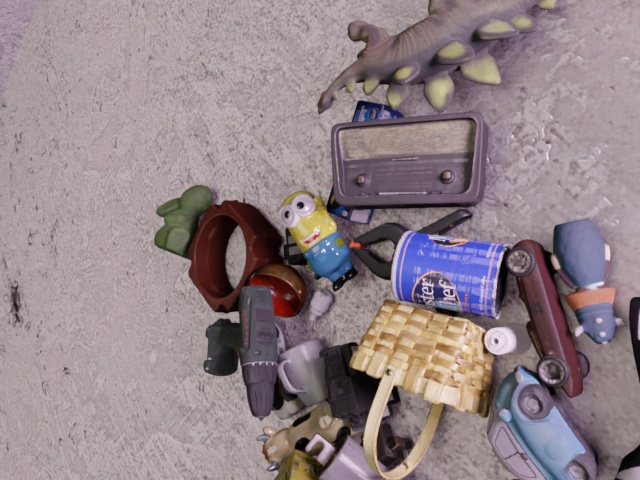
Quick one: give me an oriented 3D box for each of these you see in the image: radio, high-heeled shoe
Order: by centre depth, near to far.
[{"bbox_3d":[0.360,0.190,0.618,0.145,0.086,0.248,45,110,39],"label":"high-heeled shoe"},{"bbox_3d":[0.132,-0.114,0.814,0.230,0.073,0.131,0,89,25],"label":"radio"}]

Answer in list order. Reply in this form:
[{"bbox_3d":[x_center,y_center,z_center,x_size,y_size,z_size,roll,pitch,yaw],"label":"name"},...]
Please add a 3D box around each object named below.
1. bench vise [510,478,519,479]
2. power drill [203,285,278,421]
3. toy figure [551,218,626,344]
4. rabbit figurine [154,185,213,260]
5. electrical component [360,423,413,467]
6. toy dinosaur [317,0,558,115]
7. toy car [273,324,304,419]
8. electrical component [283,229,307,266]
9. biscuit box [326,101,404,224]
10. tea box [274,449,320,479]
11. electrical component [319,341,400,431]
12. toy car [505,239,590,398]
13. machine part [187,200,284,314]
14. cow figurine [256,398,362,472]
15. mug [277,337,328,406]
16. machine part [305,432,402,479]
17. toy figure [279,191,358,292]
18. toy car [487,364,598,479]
[{"bbox_3d":[0.276,0.416,0.646,0.224,0.129,0.240,-9,84,39],"label":"bench vise"},{"bbox_3d":[-0.145,0.206,0.978,0.207,0.086,0.232,-31,56,59],"label":"power drill"},{"bbox_3d":[0.334,0.051,0.669,0.064,0.058,0.154,-19,78,46],"label":"toy figure"},{"bbox_3d":[-0.304,-0.046,1.245,0.159,0.121,0.170,12,75,49],"label":"rabbit figurine"},{"bbox_3d":[0.101,0.342,0.863,0.102,0.045,0.078,-53,26,22],"label":"electrical component"},{"bbox_3d":[0.194,-0.296,0.774,0.471,0.105,0.199,-28,55,20],"label":"toy dinosaur"},{"bbox_3d":[-0.089,0.243,1.037,0.073,0.056,0.202,-44,57,38],"label":"toy car"},{"bbox_3d":[-0.037,0.010,1.018,0.119,0.047,0.074,-10,78,40],"label":"electrical component"},{"bbox_3d":[0.075,-0.132,0.921,0.063,0.059,0.202,25,102,41],"label":"biscuit box"},{"bbox_3d":[0.009,0.420,0.856,0.169,0.068,0.098,30,111,-6],"label":"tea box"},{"bbox_3d":[0.066,0.230,0.856,0.058,0.115,0.134,-29,65,39],"label":"electrical component"},{"bbox_3d":[0.287,0.097,0.686,0.053,0.089,0.202,-21,73,37],"label":"toy car"},{"bbox_3d":[-0.177,0.035,1.117,0.202,0.087,0.201,45,115,34],"label":"machine part"},{"bbox_3d":[-0.019,0.333,0.915,0.195,0.127,0.085,-40,58,29],"label":"cow figurine"},{"bbox_3d":[-0.023,0.238,0.948,0.081,0.109,0.107,-34,78,28],"label":"mug"},{"bbox_3d":[0.082,0.375,0.803,0.243,0.079,0.079,39,115,6],"label":"machine part"},{"bbox_3d":[-0.005,-0.001,0.924,0.180,0.082,0.089,55,168,1],"label":"toy figure"},{"bbox_3d":[0.266,0.244,0.671,0.103,0.109,0.162,-36,70,20],"label":"toy car"}]
